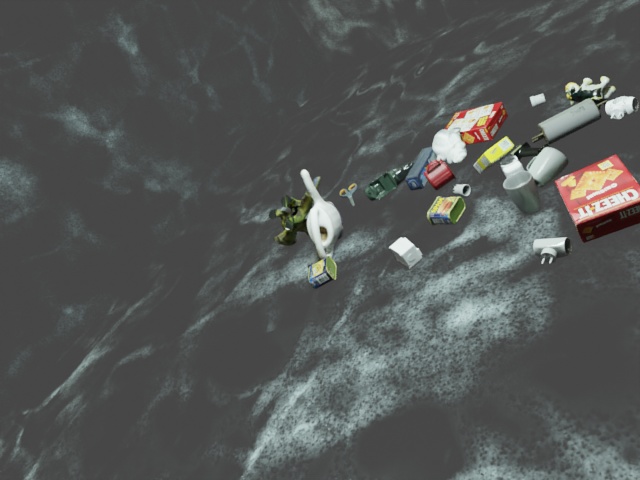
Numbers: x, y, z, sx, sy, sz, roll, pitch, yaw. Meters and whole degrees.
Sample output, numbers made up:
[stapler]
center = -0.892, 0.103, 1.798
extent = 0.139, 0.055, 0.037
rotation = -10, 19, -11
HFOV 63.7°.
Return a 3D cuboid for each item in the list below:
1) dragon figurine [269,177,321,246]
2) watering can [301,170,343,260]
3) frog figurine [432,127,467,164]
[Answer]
[dragon figurine]
center = -0.059, -0.099, 2.068
extent = 0.404, 0.124, 0.243
rotation = -43, -26, 29
[watering can]
center = 0.006, -0.095, 1.892
extent = 0.104, 0.346, 0.226
rotation = -9, 7, 17
[frog figurine]
center = 0.482, -0.335, 1.919
extent = 0.163, 0.122, 0.134
rotation = -81, 15, -45
